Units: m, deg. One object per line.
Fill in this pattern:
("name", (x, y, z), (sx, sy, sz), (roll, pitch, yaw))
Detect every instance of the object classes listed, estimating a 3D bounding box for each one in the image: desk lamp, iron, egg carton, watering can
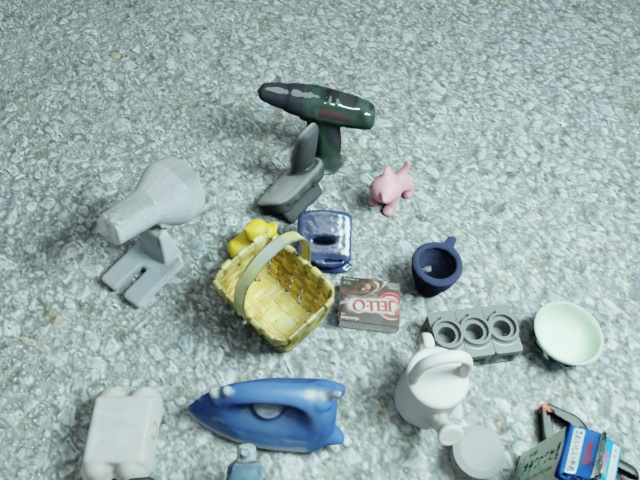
("desk lamp", (-0.297, -0.018, 1.003), (0.117, 0.213, 0.203), (31, 61, 16))
("iron", (-0.086, 0.253, 0.886), (0.258, 0.141, 0.118), (3, 57, -2))
("egg carton", (-0.303, 0.301, 0.885), (0.107, 0.069, 0.150), (1, 57, -3))
("watering can", (0.183, 0.226, 0.890), (0.101, 0.194, 0.172), (-23, 61, -17))

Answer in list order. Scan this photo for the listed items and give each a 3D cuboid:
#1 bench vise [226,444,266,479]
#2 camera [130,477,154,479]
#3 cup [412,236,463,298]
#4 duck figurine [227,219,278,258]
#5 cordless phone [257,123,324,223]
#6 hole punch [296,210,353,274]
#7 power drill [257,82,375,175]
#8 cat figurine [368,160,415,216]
("bench vise", (-0.118, 0.378, 0.758), (0.121, 0.220, 0.207), (-14, 59, -12))
("camera", (-0.266, 0.411, 0.798), (0.143, 0.101, 0.136), (-4, 58, -6))
("cup", (0.214, 0.054, 1.060), (0.091, 0.095, 0.118), (28, 60, 14))
("duck figurine", (-0.125, -0.004, 1.081), (0.105, 0.086, 0.077), (-17, 60, -14))
("cordless phone", (-0.054, -0.135, 1.110), (0.094, 0.185, 0.148), (29, 60, 15))
("hole punch", (0.010, 0.004, 1.082), (0.108, 0.091, 0.101), (1, 57, -3))
("power drill", (-0.008, -0.227, 1.158), (0.229, 0.208, 0.075), (2, 57, -2))
("cat figurine", (0.144, -0.110, 1.147), (0.067, 0.118, 0.128), (35, 62, 18))
